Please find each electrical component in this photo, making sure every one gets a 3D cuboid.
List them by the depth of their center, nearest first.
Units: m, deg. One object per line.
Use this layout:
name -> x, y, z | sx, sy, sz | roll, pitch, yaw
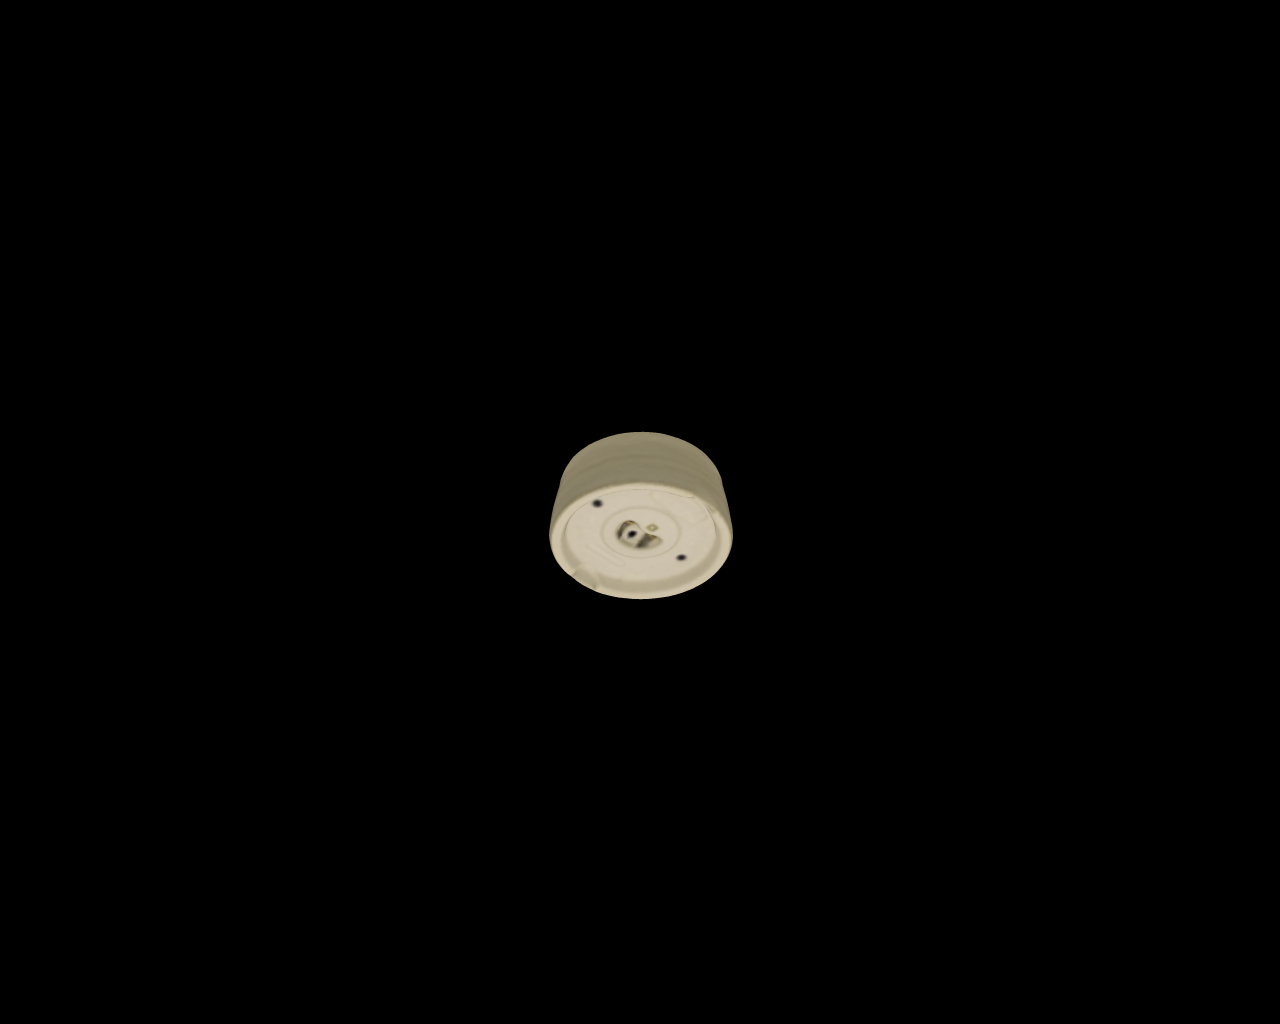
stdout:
electrical component -> 0.001, -0.003, 0.650 | 0.108, 0.060, 0.108 | 0, -42, 0
